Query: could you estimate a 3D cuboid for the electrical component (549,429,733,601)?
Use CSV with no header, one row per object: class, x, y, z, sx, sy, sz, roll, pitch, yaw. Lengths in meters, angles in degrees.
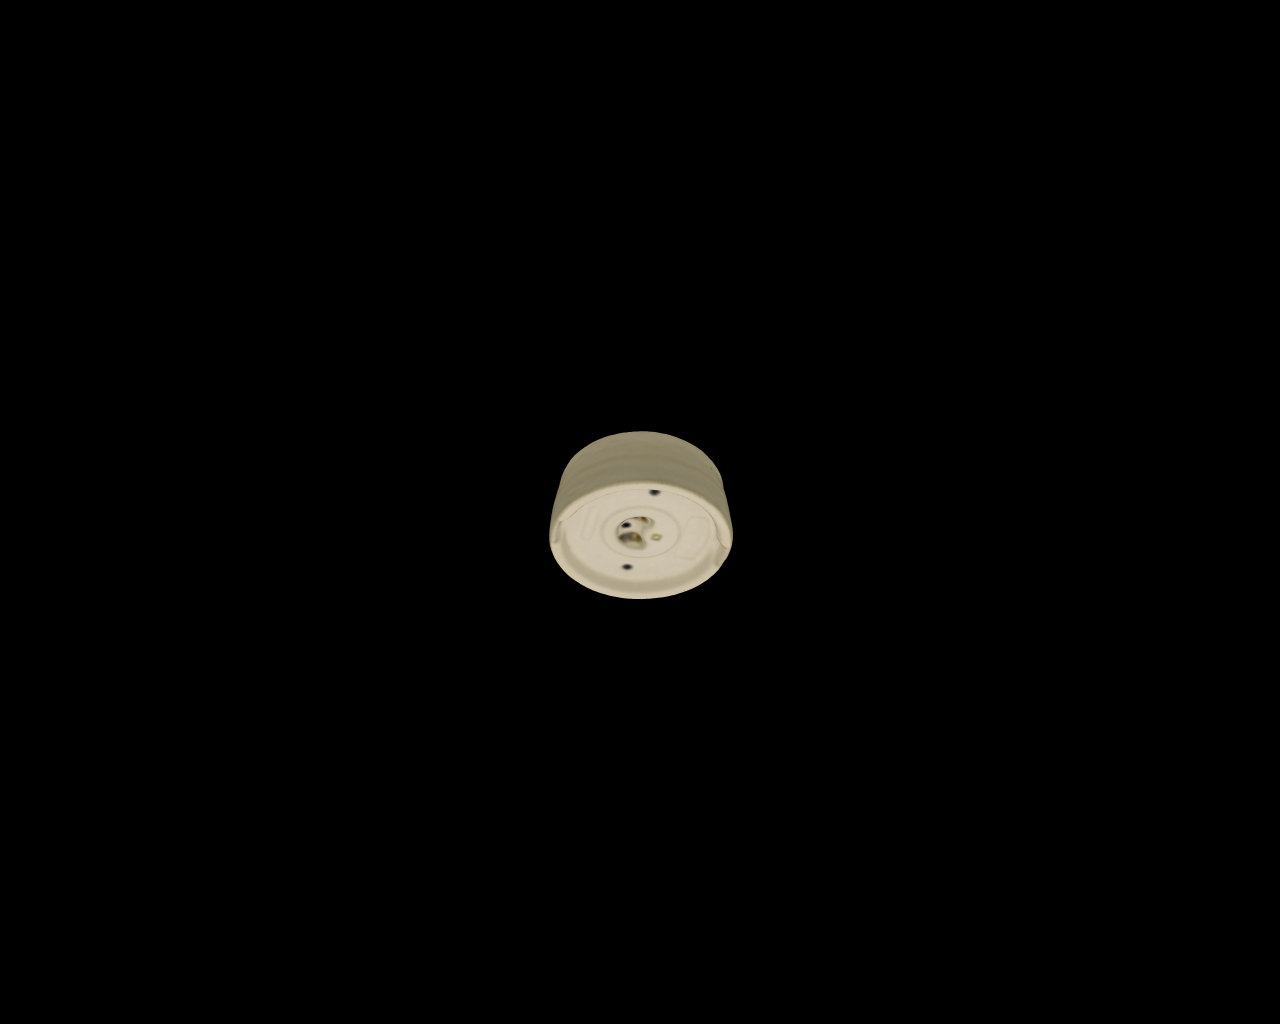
electrical component,0.001,-0.003,0.650,0.108,0.060,0.108,0,-42,0
